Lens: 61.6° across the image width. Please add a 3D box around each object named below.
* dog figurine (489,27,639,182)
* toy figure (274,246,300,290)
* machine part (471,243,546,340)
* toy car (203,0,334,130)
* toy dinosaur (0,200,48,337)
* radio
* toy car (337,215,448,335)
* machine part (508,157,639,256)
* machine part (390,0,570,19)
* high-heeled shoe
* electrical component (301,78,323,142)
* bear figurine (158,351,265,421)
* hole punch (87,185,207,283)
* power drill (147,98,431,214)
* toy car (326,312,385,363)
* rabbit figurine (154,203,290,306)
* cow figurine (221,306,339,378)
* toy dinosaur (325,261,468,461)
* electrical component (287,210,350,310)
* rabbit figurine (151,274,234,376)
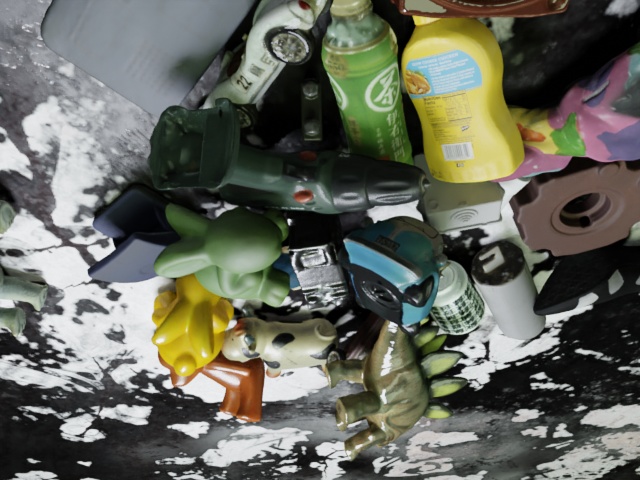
[{"bbox_3d":[0.268,-0.128,0.532,0.219,0.108,0.191,-13,164,18],"label":"dog figurine"},{"bbox_3d":[-0.008,0.031,0.751,0.155,0.058,0.064,-11,144,2],"label":"toy figure"},{"bbox_3d":[0.286,0.080,0.806,0.079,0.079,0.243,-20,135,19],"label":"machine part"},{"bbox_3d":[-0.050,-0.165,0.476,0.056,0.073,0.202,28,151,-19],"label":"toy car"},{"bbox_3d":[-0.487,0.039,0.697,0.192,0.131,0.404,4,133,-8],"label":"toy dinosaur"},{"bbox_3d":[-0.124,-0.221,0.443,0.131,0.073,0.229,28,129,-29],"label":"radio"},{"bbox_3d":[0.094,0.029,0.599,0.109,0.103,0.161,29,159,29],"label":"toy car"},{"bbox_3d":[0.328,-0.050,0.676,0.179,0.056,0.179,-1,140,-1],"label":"machine part"},{"bbox_3d":[0.125,-0.267,0.375,0.202,0.087,0.200,0,132,-1],"label":"machine part"},{"bbox_3d":[0.439,0.065,0.776,0.249,0.086,0.145,-36,118,14],"label":"high-heeled shoe"},{"bbox_3d":[-0.008,-0.134,0.554,0.021,0.094,0.063,-1,101,1],"label":"electrical component"},{"bbox_3d":[-0.194,0.228,0.914,0.196,0.132,0.120,18,163,-31],"label":"bear figurine"},{"bbox_3d":[-0.224,0.008,0.691,0.142,0.092,0.115,-34,134,26],"label":"hole punch"},{"bbox_3d":[-0.037,-0.070,0.509,0.232,0.086,0.207,4,-177,35],"label":"power drill"},{"bbox_3d":[0.090,0.151,0.849,0.089,0.053,0.202,22,109,-40],"label":"toy car"},{"bbox_3d":[-0.099,0.001,0.610,0.159,0.121,0.170,10,166,-13],"label":"rabbit figurine"},{"bbox_3d":[-0.066,0.167,0.881,0.195,0.085,0.127,-1,137,-7],"label":"cow figurine"},{"bbox_3d":[0.110,0.205,0.797,0.199,0.105,0.470,-16,139,-9],"label":"toy dinosaur"},{"bbox_3d":[-0.001,-0.002,0.651,0.058,0.134,0.114,-8,137,7],"label":"electrical component"},{"bbox_3d":[-0.186,0.098,0.767,0.122,0.162,0.173,19,118,-6],"label":"rabbit figurine"}]
